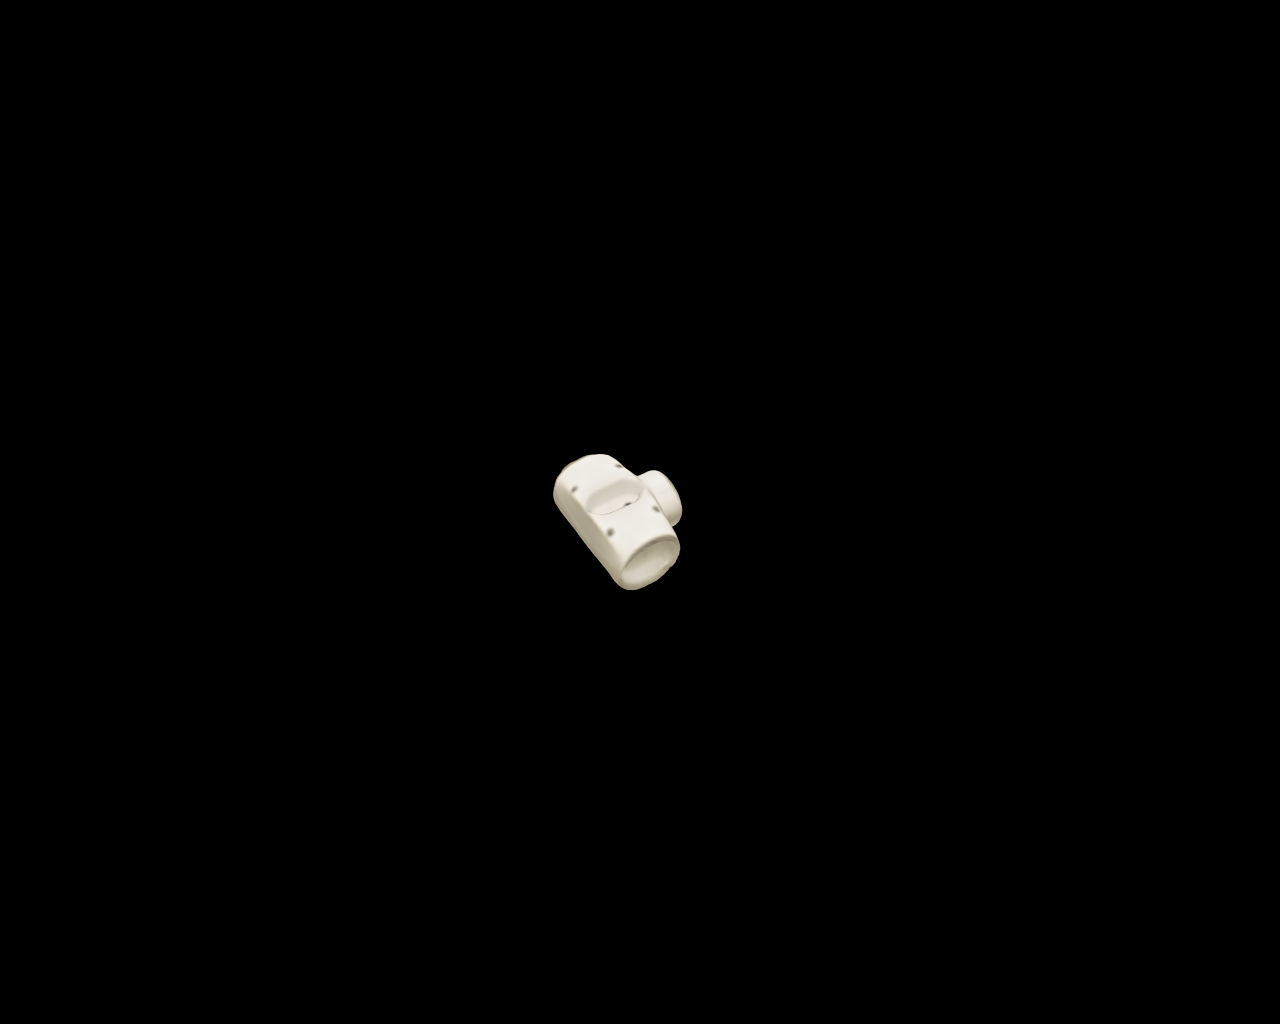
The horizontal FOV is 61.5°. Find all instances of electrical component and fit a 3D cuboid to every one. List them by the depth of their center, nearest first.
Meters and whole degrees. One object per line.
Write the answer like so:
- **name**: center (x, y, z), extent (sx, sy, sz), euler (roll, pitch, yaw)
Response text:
- **electrical component**: center (0.001, -0.003, 0.650), extent (0.079, 0.077, 0.043), euler (-25, -36, -20)
